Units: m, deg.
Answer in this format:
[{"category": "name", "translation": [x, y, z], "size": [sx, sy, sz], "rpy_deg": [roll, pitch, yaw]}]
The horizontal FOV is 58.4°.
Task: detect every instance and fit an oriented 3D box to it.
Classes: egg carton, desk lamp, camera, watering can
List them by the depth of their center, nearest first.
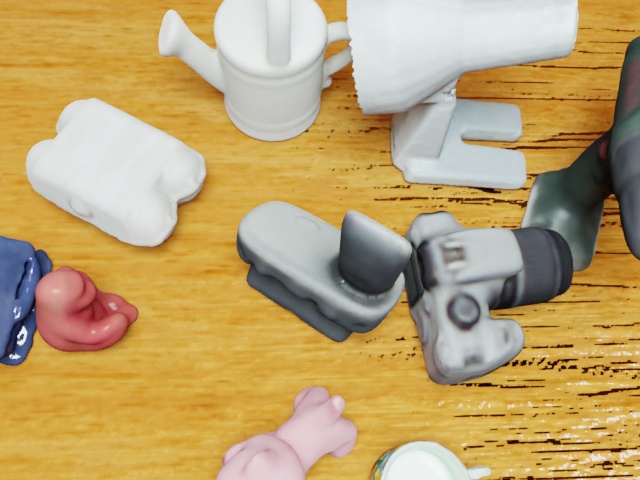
[{"category": "camera", "translation": [0.150, 0.040, 0.493], "size": [0.137, 0.101, 0.143], "rpy_deg": [-7, 69, -7]}, {"category": "desk lamp", "translation": [0.114, -0.143, 0.501], "size": [0.203, 0.213, 0.118], "rpy_deg": [4, 68, -3]}, {"category": "watering can", "translation": [-0.051, -0.178, 0.512], "size": [0.173, 0.194, 0.101], "rpy_deg": [-27, 73, -14]}, {"category": "egg carton", "translation": [-0.186, -0.061, 0.524], "size": [0.150, 0.069, 0.107], "rpy_deg": [26, 69, 6]}]

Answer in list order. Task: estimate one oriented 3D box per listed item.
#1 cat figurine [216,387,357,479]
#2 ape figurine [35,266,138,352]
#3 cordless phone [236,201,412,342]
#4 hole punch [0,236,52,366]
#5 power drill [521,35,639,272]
[{"category": "cat figurine", "translation": [-0.026, 0.162, 0.422], "size": [0.128, 0.118, 0.067], "rpy_deg": [-41, 76, -17]}, {"category": "ape figurine", "translation": [-0.199, 0.052, 0.466], "size": [0.076, 0.092, 0.077], "rpy_deg": [-25, 72, -13]}, {"category": "cordless phone", "translation": [0.004, 0.002, 0.451], "size": [0.147, 0.185, 0.094], "rpy_deg": [28, 69, 7]}, {"category": "hole punch", "translation": [-0.286, 0.042, 0.464], "size": [0.101, 0.091, 0.108], "rpy_deg": [6, 68, -2]}, {"category": "power drill", "translation": [0.246, -0.052, 0.478], "size": [0.075, 0.208, 0.230], "rpy_deg": [20, 69, 4]}]
